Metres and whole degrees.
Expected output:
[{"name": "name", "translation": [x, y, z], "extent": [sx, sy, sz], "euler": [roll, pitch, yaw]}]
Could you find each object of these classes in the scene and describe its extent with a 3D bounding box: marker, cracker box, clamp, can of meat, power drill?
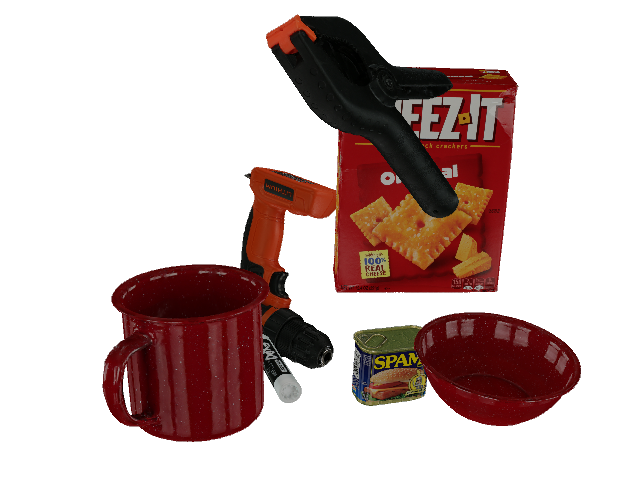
[{"name": "marker", "translation": [-0.042, 0.097, 0.875], "extent": [0.020, 0.020, 0.121], "euler": [0, 20, -19]}, {"name": "cracker box", "translation": [0.097, -0.056, 1.034], "extent": [0.164, 0.214, 0.072], "euler": [1, 21, -3]}, {"name": "clamp", "translation": [0.036, -0.086, 0.701], "extent": [0.171, 0.120, 0.039], "euler": [19, -41, -40]}, {"name": "can of meat", "translation": [0.092, 0.163, 1.390], "extent": [0.102, 0.084, 0.057], "euler": [-4, 25, -18]}, {"name": "power drill", "translation": [-0.040, 0.027, 1.141], "extent": [0.185, 0.188, 0.057], "euler": [24, 10, 35]}]

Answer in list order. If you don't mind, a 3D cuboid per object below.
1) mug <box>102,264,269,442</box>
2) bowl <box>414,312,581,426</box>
[{"name": "mug", "translation": [-0.082, 0.071, 0.633], "extent": [0.093, 0.081, 0.117], "euler": [11, 22, 32]}, {"name": "bowl", "translation": [0.169, 0.133, 1.043], "extent": [0.162, 0.055, 0.162], "euler": [4, 26, -2]}]
